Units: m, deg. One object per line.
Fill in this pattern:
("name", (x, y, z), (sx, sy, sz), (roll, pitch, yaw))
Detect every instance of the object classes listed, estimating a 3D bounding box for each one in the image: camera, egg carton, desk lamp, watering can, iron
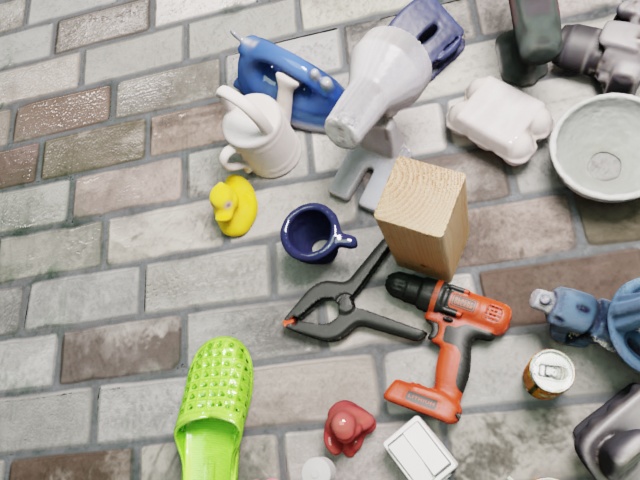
("camera", (0.433, -0.300, 0.863), (0.136, 0.101, 0.143), (23, 78, 21))
("egg carton", (0.276, -0.184, 0.882), (0.150, 0.069, 0.107), (35, 83, 23))
("desk lamp", (0.081, -0.175, 0.853), (0.117, 0.214, 0.203), (23, 78, 22))
("watering can", (-0.101, -0.191, 0.918), (0.100, 0.194, 0.173), (15, 76, 20))
("iron", (-0.038, -0.270, 0.958), (0.257, 0.142, 0.119), (29, 81, 22))

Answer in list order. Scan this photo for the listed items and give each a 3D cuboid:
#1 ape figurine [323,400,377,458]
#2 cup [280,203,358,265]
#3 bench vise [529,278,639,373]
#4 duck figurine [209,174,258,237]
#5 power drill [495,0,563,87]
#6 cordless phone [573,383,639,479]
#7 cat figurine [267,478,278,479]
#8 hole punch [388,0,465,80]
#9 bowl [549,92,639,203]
("ape figurine", (0.036, 0.255, 0.779), (0.077, 0.092, 0.076), (-18, 67, 9))
("cup", (0.008, 0.003, 0.874), (0.117, 0.095, 0.092), (12, 74, 19))
("bench vise", (0.362, 0.101, 0.675), (0.207, 0.220, 0.121), (-5, 70, 14))
("duck figurine", (-0.151, -0.066, 0.947), (0.077, 0.086, 0.104), (-2, 71, 15))
("power drill", (0.305, -0.341, 0.853), (0.075, 0.209, 0.229), (-9, 69, 12))
("cordless phone", (0.370, 0.220, 0.650), (0.147, 0.185, 0.094), (-42, 66, -2))
("cat figurine", (-0.064, 0.355, 0.757), (0.127, 0.118, 0.067), (0, 71, 15))
("hole punch", (0.177, -0.337, 0.951), (0.109, 0.091, 0.101), (-44, 66, -3))
("bowl", (0.413, -0.120, 0.820), (0.167, 0.075, 0.167), (-5, 70, 14))
